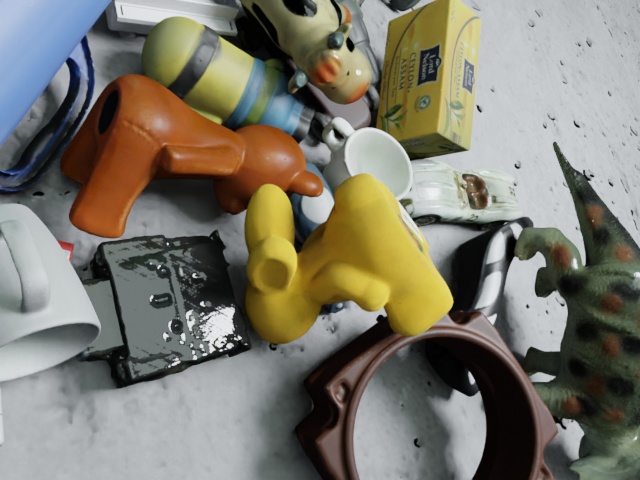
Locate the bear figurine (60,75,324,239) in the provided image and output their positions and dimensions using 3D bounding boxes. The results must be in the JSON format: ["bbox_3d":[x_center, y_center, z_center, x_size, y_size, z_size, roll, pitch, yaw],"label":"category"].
[{"bbox_3d":[-0.105,-0.062,0.477,0.195,0.132,0.120,19,25,-44],"label":"bear figurine"}]

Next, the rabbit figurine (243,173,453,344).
[{"bbox_3d":[0.001,0.031,0.454,0.162,0.173,0.122,39,27,-40],"label":"rabbit figurine"}]

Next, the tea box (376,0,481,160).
[{"bbox_3d":[0.128,-0.187,0.640,0.068,0.098,0.169,17,75,-40],"label":"tea box"}]

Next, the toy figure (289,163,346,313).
[{"bbox_3d":[-0.003,-0.001,0.552,0.064,0.057,0.154,-19,80,0],"label":"toy figure"}]

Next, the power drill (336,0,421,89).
[{"bbox_3d":[0.055,-0.318,0.712,0.207,0.086,0.232,-38,93,-29],"label":"power drill"}]

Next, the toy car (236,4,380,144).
[{"bbox_3d":[-0.016,-0.203,0.629,0.089,0.053,0.202,-41,92,-16],"label":"toy car"}]

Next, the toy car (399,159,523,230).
[{"bbox_3d":[0.175,-0.057,0.680,0.202,0.056,0.073,3,69,-31],"label":"toy car"}]

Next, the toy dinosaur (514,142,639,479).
[{"bbox_3d":[0.306,0.101,0.574,0.131,0.192,0.404,-10,105,-48],"label":"toy dinosaur"}]

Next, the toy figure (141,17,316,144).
[{"bbox_3d":[-0.088,-0.157,0.543,0.180,0.089,0.082,22,47,-19],"label":"toy figure"}]

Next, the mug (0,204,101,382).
[{"bbox_3d":[-0.204,0.025,0.354,0.081,0.109,0.107,-20,69,-33],"label":"mug"}]

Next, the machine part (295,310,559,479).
[{"bbox_3d":[0.097,0.172,0.486,0.201,0.087,0.201,-32,89,-17],"label":"machine part"}]

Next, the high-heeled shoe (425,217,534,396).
[{"bbox_3d":[0.209,0.067,0.635,0.249,0.086,0.145,-25,86,-30],"label":"high-heeled shoe"}]

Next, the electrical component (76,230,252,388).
[{"bbox_3d":[-0.136,0.056,0.446,0.134,0.058,0.115,-11,74,-34],"label":"electrical component"}]

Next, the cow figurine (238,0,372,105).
[{"bbox_3d":[-0.019,-0.219,0.535,0.195,0.085,0.127,51,27,-3],"label":"cow figurine"}]
